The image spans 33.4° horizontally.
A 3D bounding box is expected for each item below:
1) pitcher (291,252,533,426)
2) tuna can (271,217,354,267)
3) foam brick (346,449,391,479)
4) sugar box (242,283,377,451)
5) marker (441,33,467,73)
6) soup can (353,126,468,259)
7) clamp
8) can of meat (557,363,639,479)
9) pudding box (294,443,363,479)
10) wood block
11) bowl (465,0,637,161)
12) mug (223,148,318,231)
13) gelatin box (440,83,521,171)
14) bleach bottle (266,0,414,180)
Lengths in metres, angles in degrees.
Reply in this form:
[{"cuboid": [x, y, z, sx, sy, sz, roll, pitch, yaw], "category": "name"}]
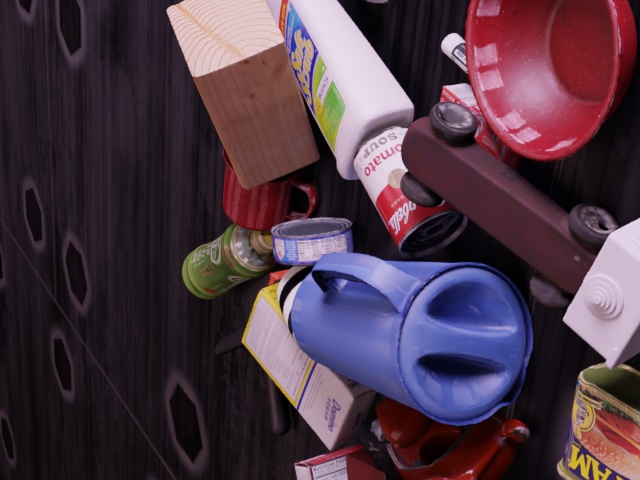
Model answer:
[{"cuboid": [0.062, 0.072, 0.962, 0.243, 0.144, 0.149, 6, 104, 63], "category": "pitcher"}, {"cuboid": [-0.007, 0.001, 1.113, 0.086, 0.086, 0.034, 16, 115, 59], "category": "tuna can"}, {"cuboid": [0.069, 0.247, 1.094, 0.078, 0.052, 0.051, 9, 107, 60], "category": "foam brick"}, {"cuboid": [-0.013, 0.137, 1.186, 0.176, 0.048, 0.093, 46, 135, 28], "category": "sugar box"}, {"cuboid": [0.139, -0.131, 0.873, 0.121, 0.020, 0.020, 53, 142, 38], "category": "marker"}, {"cuboid": [0.080, -0.044, 0.958, 0.102, 0.068, 0.069, 63, 147, 27], "category": "soup can"}, {"cuboid": [-0.062, 0.127, 1.304, 0.165, 0.036, 0.210, 53, 139, 31], "category": "clamp"}, {"cuboid": [0.227, 0.148, 0.773, 0.102, 0.057, 0.084, 34, 125, 52], "category": "can of meat"}, {"cuboid": [0.028, 0.281, 1.140, 0.039, 0.089, 0.113, -15, 86, 61], "category": "pudding box"}, {"cuboid": [-0.071, -0.149, 1.056, 0.206, 0.090, 0.091, 70, 177, -62], "category": "wood block"}, {"cuboid": [0.174, -0.139, 0.768, 0.162, 0.055, 0.162, 29, 124, 55], "category": "bowl"}, {"cuboid": [-0.055, -0.060, 1.191, 0.117, 0.093, 0.081, 24, 135, 13], "category": "mug"}, {"cuboid": [0.130, -0.079, 0.896, 0.089, 0.030, 0.073, 48, 139, 44], "category": "gelatin box"}, {"cuboid": [0.000, -0.184, 1.037, 0.251, 0.068, 0.103, 60, 154, 28], "category": "bleach bottle"}]
